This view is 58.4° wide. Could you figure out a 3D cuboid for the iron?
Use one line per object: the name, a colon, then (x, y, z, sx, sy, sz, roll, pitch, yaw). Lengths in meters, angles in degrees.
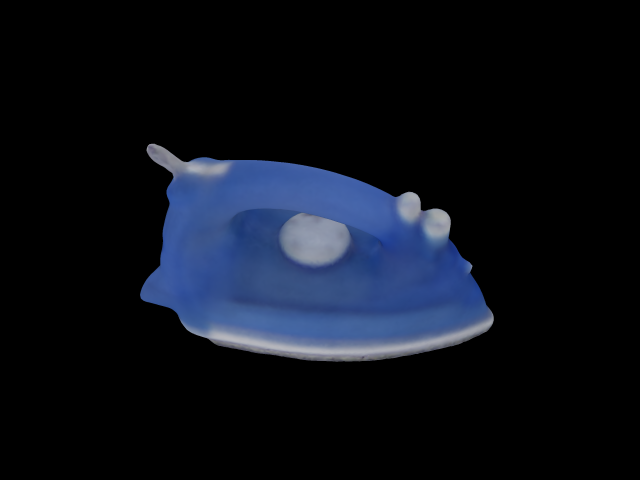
iron: (0.004, 0.001, 0.400, 0.258, 0.141, 0.118, 7, 50, 6)
